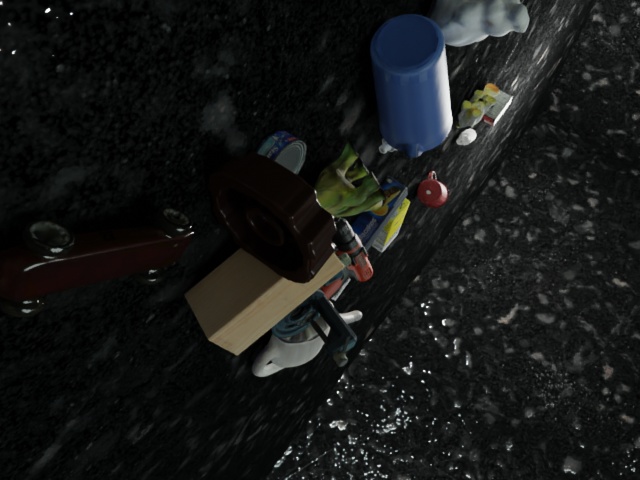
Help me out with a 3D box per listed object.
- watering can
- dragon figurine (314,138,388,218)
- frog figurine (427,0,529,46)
[{"bbox_3d":[-0.015,0.213,1.254,0.351,0.105,0.219,-27,151,-30],"label":"watering can"},{"bbox_3d":[0.003,-0.047,0.930,0.242,0.124,0.406,-38,161,3],"label":"dragon figurine"},{"bbox_3d":[0.267,-0.372,0.871,0.121,0.161,0.137,-57,162,13],"label":"frog figurine"}]
